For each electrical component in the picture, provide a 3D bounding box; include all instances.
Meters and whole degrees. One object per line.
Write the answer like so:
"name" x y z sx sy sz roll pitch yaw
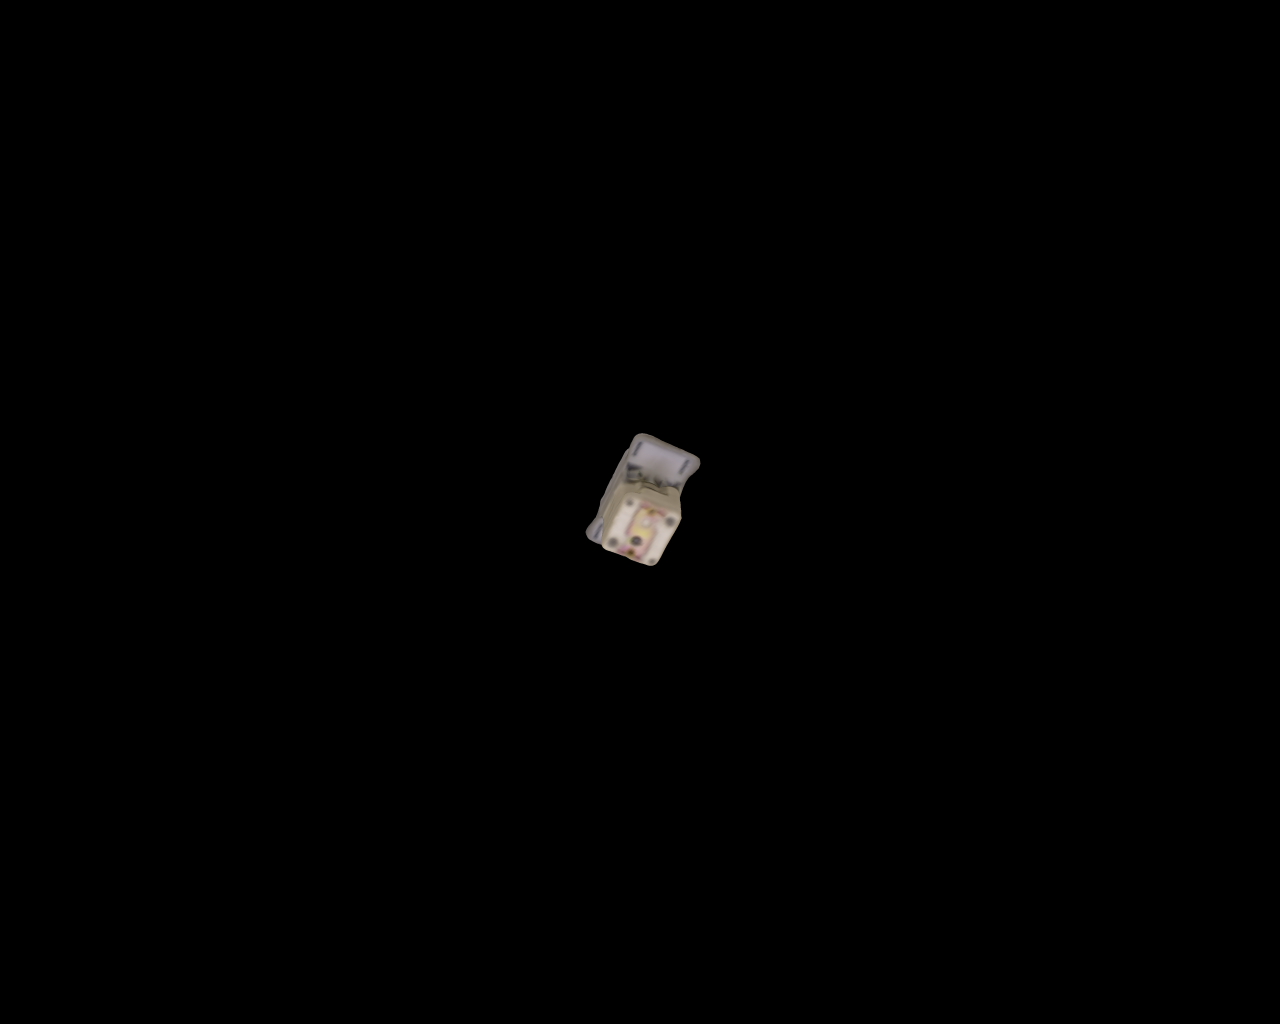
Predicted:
"electrical component" 0.001 -0.003 0.650 0.042 0.080 0.064 21 28 -12
